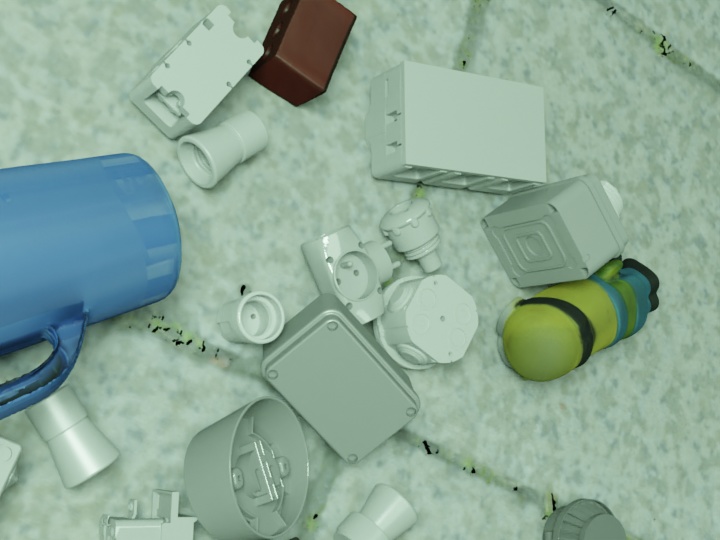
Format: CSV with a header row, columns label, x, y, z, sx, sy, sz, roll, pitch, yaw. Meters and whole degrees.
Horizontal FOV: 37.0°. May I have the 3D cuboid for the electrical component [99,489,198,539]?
label,x,y,z,sx,sy,sz,roll,pitch,yaw
electrical component,-0.153,0.198,0.766,0.064,0.042,0.081,6,79,-29

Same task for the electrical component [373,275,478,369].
label,x,y,z,sx,sy,sz,roll,pitch,yaw
electrical component,0.056,0.043,0.908,0.080,0.051,0.080,5,81,-31

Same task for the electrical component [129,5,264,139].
label,x,y,z,sx,sy,sz,roll,pitch,yaw
electrical component,-0.126,-0.150,0.822,0.050,0.056,0.089,45,63,-18

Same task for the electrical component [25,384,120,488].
label,x,y,z,sx,sy,sz,roll,pitch,yaw
electrical component,-0.203,0.113,0.748,0.044,0.044,0.065,-34,96,-30

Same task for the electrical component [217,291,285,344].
label,x,y,z,sx,sy,sz,roll,pitch,yaw
electrical component,-0.085,0.038,0.826,0.040,0.046,0.040,5,81,-31

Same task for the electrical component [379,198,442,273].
label,x,y,z,sx,sy,sz,roll,pitch,yaw
electrical component,0.049,-0.027,0.919,0.048,0.048,0.062,-40,111,-29

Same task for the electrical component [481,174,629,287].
label,x,y,z,sx,sy,sz,roll,pitch,yaw
electrical component,0.172,-0.034,0.954,0.057,0.113,0.078,-35,101,-27

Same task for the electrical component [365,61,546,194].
label,x,y,z,sx,sy,sz,roll,pitch,yaw
electrical component,0.085,-0.121,0.943,0.150,0.062,0.089,4,81,-31

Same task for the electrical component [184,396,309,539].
label,x,y,z,sx,sy,sz,roll,pitch,yaw
electrical component,-0.080,0.149,0.788,0.099,0.064,0.099,40,37,-39

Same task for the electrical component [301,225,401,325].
label,x,y,z,sx,sy,sz,roll,pitch,yaw
electrical component,0.000,0.000,0.884,0.079,0.044,0.077,-26,97,-31

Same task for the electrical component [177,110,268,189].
label,x,y,z,sx,sy,sz,roll,pitch,yaw
electrical component,-0.104,-0.097,0.838,0.065,0.044,0.044,-36,102,-35

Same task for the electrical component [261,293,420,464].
label,x,y,z,sx,sy,sz,roll,pitch,yaw
electrical component,-0.016,0.085,0.836,0.078,0.057,0.113,-39,107,7

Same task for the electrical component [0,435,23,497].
label,x,y,z,sx,sy,sz,roll,pitch,yaw
electrical component,-0.278,0.135,0.694,0.100,0.048,0.099,30,69,-24

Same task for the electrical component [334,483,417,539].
label,x,y,z,sx,sy,sz,roll,pitch,yaw
electrical component,0.012,0.206,0.862,0.055,0.045,0.045,-43,105,-28

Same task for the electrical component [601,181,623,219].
label,x,y,z,sx,sy,sz,roll,pitch,yaw
electrical component,0.224,-0.050,1.028,0.043,0.043,0.081,48,62,-17
